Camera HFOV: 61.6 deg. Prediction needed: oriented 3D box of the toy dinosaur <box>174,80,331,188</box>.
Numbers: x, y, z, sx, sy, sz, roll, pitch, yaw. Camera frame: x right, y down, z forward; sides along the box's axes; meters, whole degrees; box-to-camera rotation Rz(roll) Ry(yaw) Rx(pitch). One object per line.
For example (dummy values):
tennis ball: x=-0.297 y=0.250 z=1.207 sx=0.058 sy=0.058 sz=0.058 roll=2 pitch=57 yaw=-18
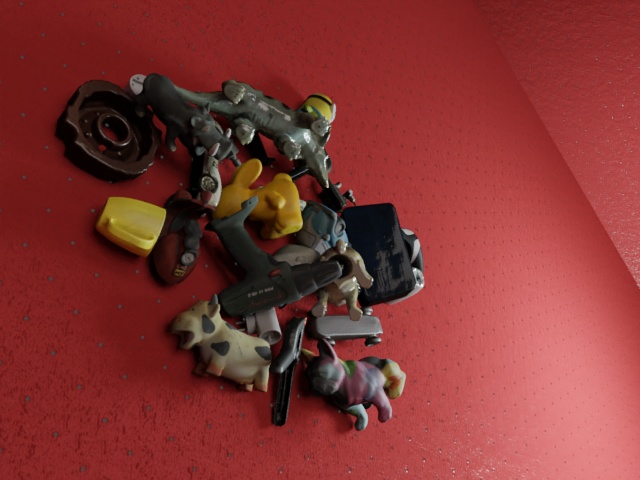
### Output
toy dinosaur: x=-0.120 y=-0.254 z=1.123 sx=0.404 sy=0.131 sz=0.192 roll=26 pitch=7 yaw=-22

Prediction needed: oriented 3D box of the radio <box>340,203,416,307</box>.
radio: x=0.132 y=0.031 z=1.254 sx=0.131 sy=0.073 sz=0.229 roll=-11 pitch=75 yaw=-9

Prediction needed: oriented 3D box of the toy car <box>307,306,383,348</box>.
toy car: x=0.055 y=0.192 z=1.174 sx=0.202 sy=0.053 sz=0.089 roll=5 pitch=55 yaw=-40

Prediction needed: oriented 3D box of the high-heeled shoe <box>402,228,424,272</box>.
high-heeled shoe: x=0.173 y=0.019 z=1.370 sx=0.248 sy=0.086 sz=0.145 roll=53 pitch=48 yaw=-7

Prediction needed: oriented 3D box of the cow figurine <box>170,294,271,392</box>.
cow figurine: x=-0.169 y=0.177 z=0.932 sx=0.194 sy=0.085 sz=0.127 roll=31 pitch=56 yaw=-28

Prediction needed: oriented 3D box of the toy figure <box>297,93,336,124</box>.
toy figure: x=-0.023 y=-0.307 z=1.337 sx=0.089 sy=0.082 sz=0.180 roll=55 pitch=44 yaw=-12

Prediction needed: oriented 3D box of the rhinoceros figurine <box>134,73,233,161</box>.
rhinoceros figurine: x=-0.241 y=-0.218 z=0.969 sx=0.190 sy=0.112 sz=0.073 roll=44 pitch=41 yaw=-14

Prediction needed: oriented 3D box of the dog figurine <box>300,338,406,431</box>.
dog figurine: x=0.060 y=0.271 z=1.101 sx=0.219 sy=0.108 sz=0.191 roll=48 pitch=44 yaw=-12

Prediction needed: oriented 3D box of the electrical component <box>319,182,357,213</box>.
electrical component: x=0.044 y=-0.099 z=1.321 sx=0.102 sy=0.045 sz=0.078 roll=-32 pitch=95 yaw=-49

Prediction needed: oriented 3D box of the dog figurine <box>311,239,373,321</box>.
dog figurine: x=0.044 y=0.065 z=1.122 sx=0.121 sy=0.172 sz=0.190 roll=16 pitch=17 yaw=1

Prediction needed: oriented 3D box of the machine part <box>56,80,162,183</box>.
machine part: x=-0.367 y=-0.187 z=0.942 sx=0.179 sy=0.056 sz=0.179 roll=24 pitch=54 yaw=-38

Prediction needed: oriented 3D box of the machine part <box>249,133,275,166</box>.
machine part: x=-0.148 y=-0.229 z=1.202 sx=0.084 sy=0.039 sz=0.139 roll=-23 pitch=84 yaw=-57

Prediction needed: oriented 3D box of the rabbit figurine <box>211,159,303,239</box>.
rabbit figurine: x=-0.132 y=-0.079 z=1.074 sx=0.173 sy=0.122 sz=0.162 roll=-5 pitch=94 yaw=-21

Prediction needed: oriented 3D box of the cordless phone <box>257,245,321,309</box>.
cordless phone: x=-0.100 y=0.034 z=1.084 sx=0.184 sy=0.089 sz=0.146 roll=42 pitch=45 yaw=-9

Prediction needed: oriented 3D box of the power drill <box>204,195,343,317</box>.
power drill: x=-0.100 y=0.025 z=0.987 sx=0.207 sy=0.232 sz=0.086 roll=62 pitch=4 yaw=-9

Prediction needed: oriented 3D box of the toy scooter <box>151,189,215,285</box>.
toy scooter: x=-0.232 y=-0.019 z=0.931 sx=0.075 sy=0.135 sz=0.184 roll=22 pitch=56 yaw=-38

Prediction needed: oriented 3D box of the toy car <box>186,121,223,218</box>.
toy car: x=-0.224 y=-0.142 z=1.050 sx=0.056 sy=0.073 sz=0.202 roll=19 pitch=57 yaw=-34

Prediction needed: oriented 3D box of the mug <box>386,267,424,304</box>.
mug: x=0.193 y=0.101 z=1.321 sx=0.109 sy=0.107 sz=0.081 roll=28 pitch=50 yaw=-36

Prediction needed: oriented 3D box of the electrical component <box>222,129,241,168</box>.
electrical component: x=-0.194 y=-0.195 z=1.131 sx=0.094 sy=0.021 sz=0.063 roll=56 pitch=11 yaw=-10

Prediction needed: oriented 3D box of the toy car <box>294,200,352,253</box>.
toy car: x=-0.002 y=-0.004 z=1.182 sx=0.103 sy=0.109 sz=0.161 roll=-42 pitch=140 yaw=-18
